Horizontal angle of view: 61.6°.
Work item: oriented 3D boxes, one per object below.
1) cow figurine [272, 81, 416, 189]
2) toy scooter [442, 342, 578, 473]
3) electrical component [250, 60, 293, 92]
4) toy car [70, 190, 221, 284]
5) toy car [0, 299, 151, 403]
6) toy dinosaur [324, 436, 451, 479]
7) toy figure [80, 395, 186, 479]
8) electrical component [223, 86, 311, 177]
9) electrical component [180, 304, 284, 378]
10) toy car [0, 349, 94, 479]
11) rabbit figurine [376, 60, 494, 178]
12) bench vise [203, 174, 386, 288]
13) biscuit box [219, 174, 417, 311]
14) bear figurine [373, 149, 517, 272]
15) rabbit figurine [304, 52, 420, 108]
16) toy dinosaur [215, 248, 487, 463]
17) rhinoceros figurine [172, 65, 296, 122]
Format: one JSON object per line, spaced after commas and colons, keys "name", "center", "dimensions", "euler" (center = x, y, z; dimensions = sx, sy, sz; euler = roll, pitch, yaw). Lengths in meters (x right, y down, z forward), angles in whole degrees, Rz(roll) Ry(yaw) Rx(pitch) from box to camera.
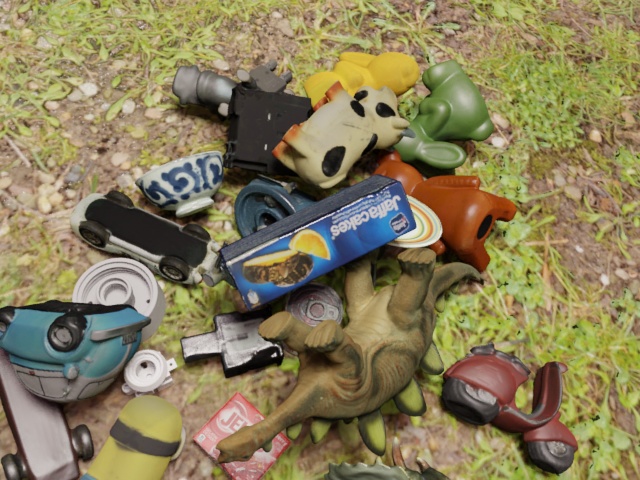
{"name": "cow figurine", "center": [0.042, -0.141, 0.715], "dimensions": [0.127, 0.085, 0.195], "euler": [46, 61, -9]}
{"name": "toy scooter", "center": [0.250, 0.189, 0.679], "dimensions": [0.184, 0.075, 0.135], "euler": [32, 63, 5]}
{"name": "electrical component", "center": [-0.091, -0.258, 0.885], "dimensions": [0.063, 0.021, 0.094], "euler": [38, 65, 12]}
{"name": "toy car", "center": [-0.230, -0.003, 0.713], "dimensions": [0.202, 0.056, 0.073], "euler": [23, 55, 2]}
{"name": "toy car", "center": [-0.268, 0.119, 0.570], "dimensions": [0.162, 0.109, 0.102], "euler": [0, 90, 14]}
{"name": "toy dinosaur", "center": [-0.003, 0.366, 0.529], "dimensions": [0.405, 0.131, 0.192], "euler": [-34, 58, -17]}
{"name": "toy figure", "center": [-0.208, 0.253, 0.563], "dimensions": [0.082, 0.089, 0.180], "euler": [31, 60, 0]}
{"name": "electrical component", "center": [-0.063, -0.148, 0.754], "dimensions": [0.134, 0.058, 0.114], "euler": [3, 101, -21]}
{"name": "electrical component", "center": [-0.109, 0.130, 0.666], "dimensions": [0.119, 0.047, 0.075], "euler": [-14, 66, -15]}
{"name": "toy car", "center": [-0.324, 0.182, 0.602], "dimensions": [0.089, 0.053, 0.202], "euler": [-16, 66, -39]}
{"name": "rabbit figurine", "center": [0.172, -0.167, 0.848], "dimensions": [0.170, 0.121, 0.159], "euler": [-29, 77, -3]}
{"name": "bench vise", "center": [-0.041, 0.002, 0.691], "dimensions": [0.224, 0.128, 0.240], "euler": [35, 45, 18]}
{"name": "biscuit box", "center": [-0.001, -0.002, 0.570], "dimensions": [0.203, 0.063, 0.059], "euler": [-26, 108, -9]}
{"name": "bear figurine", "center": [0.160, -0.048, 0.781], "dimensions": [0.196, 0.132, 0.120], "euler": [28, 95, 38]}
{"name": "rabbit figurine", "center": [0.069, -0.231, 0.835], "dimensions": [0.173, 0.121, 0.162], "euler": [-25, 27, 11]}
{"name": "toy dinosaur", "center": [0.075, 0.104, 0.607], "dimensions": [0.105, 0.198, 0.471], "euler": [15, 35, 42]}
{"name": "rhinoceros figurine", "center": [-0.125, -0.212, 0.809], "dimensions": [0.190, 0.112, 0.073], "euler": [17, 95, -15]}
